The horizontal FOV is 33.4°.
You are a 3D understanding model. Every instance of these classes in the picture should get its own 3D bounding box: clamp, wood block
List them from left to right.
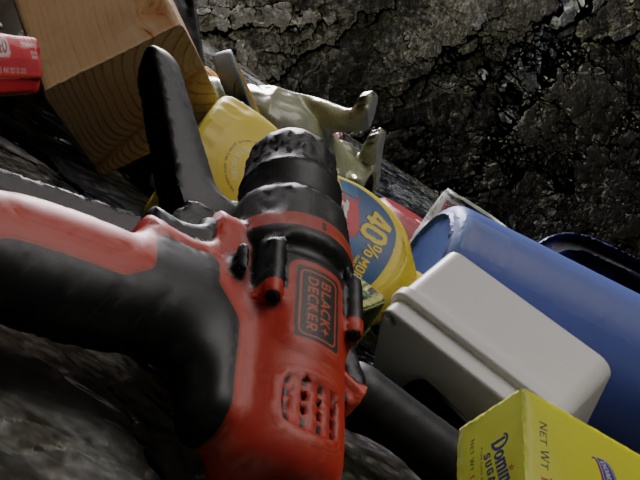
[{"bbox_3d":[-0.146,-0.158,0.699,0.206,0.091,0.090,63,-2,34],"label":"wood block"},{"bbox_3d":[-0.069,0.004,0.452,0.164,0.036,0.210,-25,67,-43],"label":"clamp"},{"bbox_3d":[0.076,0.112,0.476,0.172,0.039,0.120,38,9,32],"label":"clamp"}]

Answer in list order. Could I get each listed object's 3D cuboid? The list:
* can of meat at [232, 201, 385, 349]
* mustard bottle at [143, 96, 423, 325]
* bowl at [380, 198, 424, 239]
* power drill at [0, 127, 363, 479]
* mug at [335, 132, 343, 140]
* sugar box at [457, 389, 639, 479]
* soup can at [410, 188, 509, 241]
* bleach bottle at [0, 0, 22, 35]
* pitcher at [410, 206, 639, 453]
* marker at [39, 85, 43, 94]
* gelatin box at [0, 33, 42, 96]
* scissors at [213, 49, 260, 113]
[{"bbox_3d":[-0.019,0.028,0.545,0.084,0.057,0.102,38,10,11],"label":"can of meat"},{"bbox_3d":[-0.004,0.001,0.646,0.191,0.058,0.096,34,53,-7],"label":"mustard bottle"},{"bbox_3d":[0.087,0.005,1.066,0.162,0.055,0.162,33,8,-6],"label":"bowl"},{"bbox_3d":[-0.068,-0.009,0.377,0.187,0.057,0.184,26,36,-21],"label":"power drill"},{"bbox_3d":[-0.043,-0.081,0.996,0.081,0.093,0.117,25,-20,-20],"label":"mug"},{"bbox_3d":[0.132,0.137,0.409,0.176,0.048,0.093,28,42,-19],"label":"sugar box"},{"bbox_3d":[0.111,0.014,0.942,0.068,0.102,0.068,33,8,-6],"label":"soup can"},{"bbox_3d":[-0.219,-0.271,0.803,0.102,0.251,0.068,33,8,-1],"label":"bleach bottle"},{"bbox_3d":[0.171,0.069,0.750,0.242,0.145,0.149,29,10,-11],"label":"pitcher"},{"bbox_3d":[-0.190,-0.112,0.810,0.020,0.020,0.121,39,10,32],"label":"marker"},{"bbox_3d":[-0.179,-0.078,0.479,0.089,0.030,0.073,-2,8,4],"label":"gelatin box"},{"bbox_3d":[-0.030,-0.039,0.752,0.096,0.016,0.201,-102,170,-59],"label":"scissors"}]
